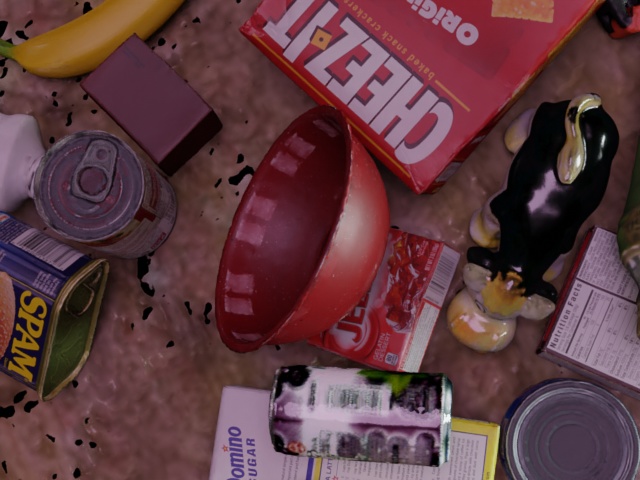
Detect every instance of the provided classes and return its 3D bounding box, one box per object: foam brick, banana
[{"bbox_3d":[-0.112,-0.090,0.716,0.053,0.051,0.078,-44,82,-3],"label":"foam brick"},{"bbox_3d":[-0.135,-0.168,0.735,0.198,0.037,0.069,-35,82,0],"label":"banana"}]

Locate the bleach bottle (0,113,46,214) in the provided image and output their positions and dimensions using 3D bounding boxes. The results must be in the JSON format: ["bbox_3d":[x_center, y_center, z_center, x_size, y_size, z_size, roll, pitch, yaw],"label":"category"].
[{"bbox_3d":[-0.279,-0.088,0.716,0.251,0.068,0.102,21,87,9],"label":"bleach bottle"}]

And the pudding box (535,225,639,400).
[{"bbox_3d":[0.206,0.053,0.677,0.113,0.039,0.090,24,84,9],"label":"pudding box"}]

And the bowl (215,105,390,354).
[{"bbox_3d":[-0.004,0.001,0.662,0.055,0.162,0.162,23,84,-24],"label":"bowl"}]

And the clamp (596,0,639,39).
[{"bbox_3d":[0.193,-0.242,0.705,0.164,0.036,0.210,6,90,-10],"label":"clamp"}]

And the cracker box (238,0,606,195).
[{"bbox_3d":[0.078,-0.160,0.674,0.164,0.072,0.214,43,103,9],"label":"cracker box"}]

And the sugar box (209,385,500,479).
[{"bbox_3d":[0.020,0.149,0.678,0.176,0.048,0.093,8,83,9],"label":"sugar box"}]

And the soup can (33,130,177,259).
[{"bbox_3d":[-0.134,-0.026,0.683,0.068,0.102,0.068,-1,83,4],"label":"soup can"}]

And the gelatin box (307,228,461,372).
[{"bbox_3d":[0.039,0.037,0.682,0.073,0.030,0.089,16,82,36],"label":"gelatin box"}]

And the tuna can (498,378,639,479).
[{"bbox_3d":[0.157,0.130,0.673,0.086,0.033,0.086,-1,83,5],"label":"tuna can"}]

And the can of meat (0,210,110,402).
[{"bbox_3d":[-0.191,0.040,0.686,0.084,0.057,0.102,27,124,10],"label":"can of meat"}]
